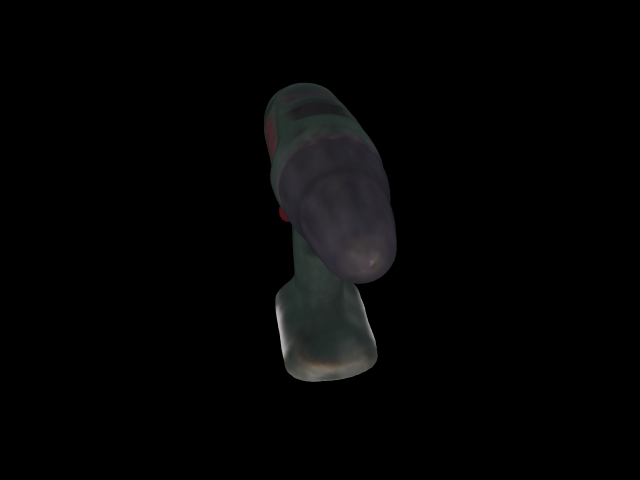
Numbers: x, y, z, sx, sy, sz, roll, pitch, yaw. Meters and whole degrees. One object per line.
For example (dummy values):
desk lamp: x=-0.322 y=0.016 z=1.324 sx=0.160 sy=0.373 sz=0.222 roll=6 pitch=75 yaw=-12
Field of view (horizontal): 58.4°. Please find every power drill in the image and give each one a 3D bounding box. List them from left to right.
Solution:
power drill: x=0.004 y=0.001 z=0.400 sx=0.075 sy=0.208 sz=0.229 roll=-8 pitch=43 yaw=-8
